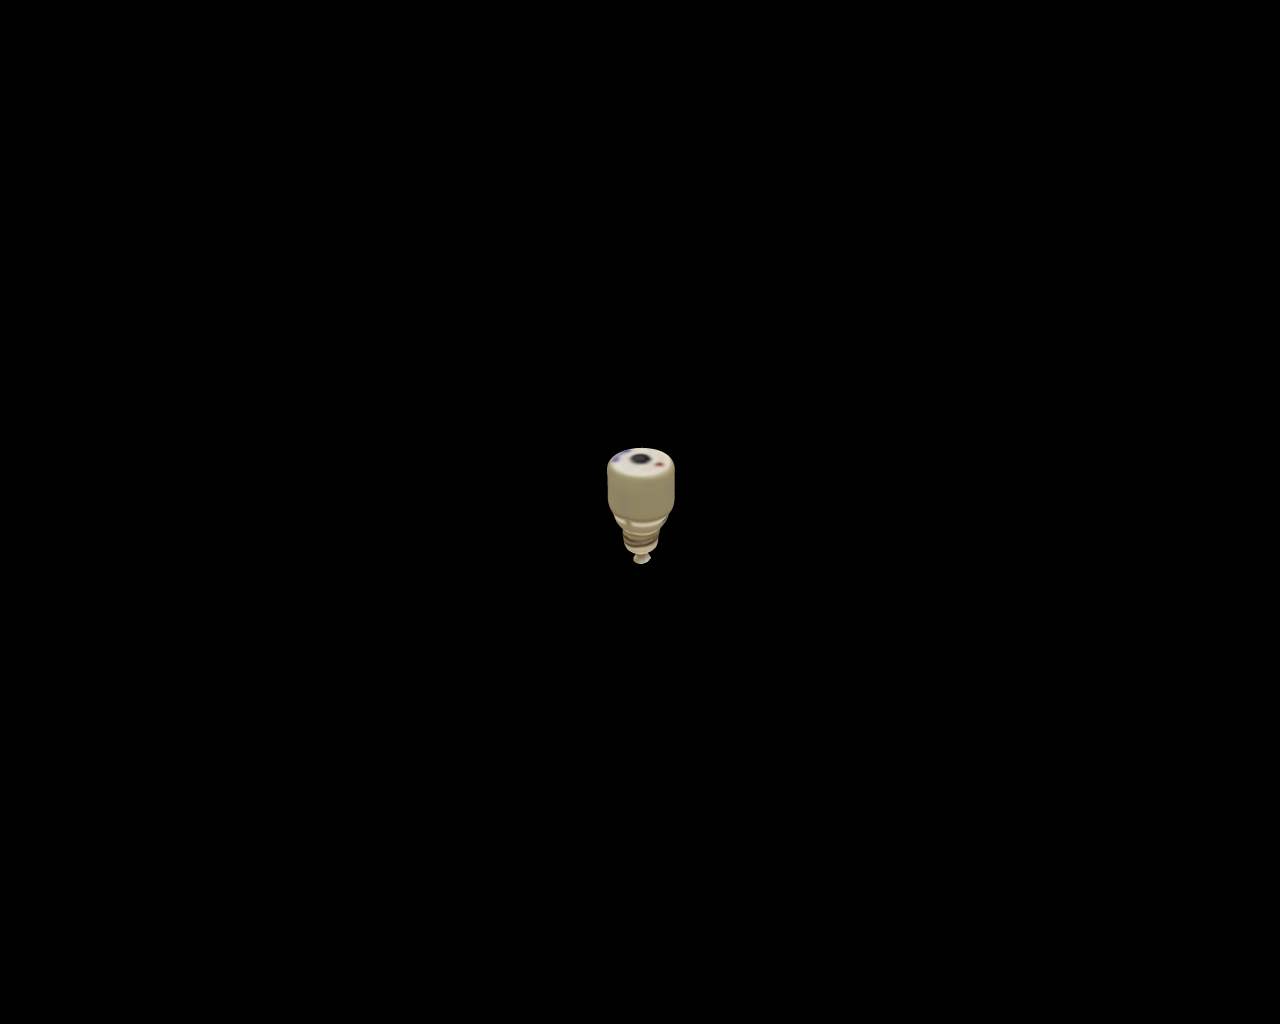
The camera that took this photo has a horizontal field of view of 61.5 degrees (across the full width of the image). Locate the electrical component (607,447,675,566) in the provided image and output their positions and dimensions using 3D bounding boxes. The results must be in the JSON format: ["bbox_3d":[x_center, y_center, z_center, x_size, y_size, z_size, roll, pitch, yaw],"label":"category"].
[{"bbox_3d":[0.001,-0.003,0.650,0.040,0.078,0.040,0,32,0],"label":"electrical component"}]
